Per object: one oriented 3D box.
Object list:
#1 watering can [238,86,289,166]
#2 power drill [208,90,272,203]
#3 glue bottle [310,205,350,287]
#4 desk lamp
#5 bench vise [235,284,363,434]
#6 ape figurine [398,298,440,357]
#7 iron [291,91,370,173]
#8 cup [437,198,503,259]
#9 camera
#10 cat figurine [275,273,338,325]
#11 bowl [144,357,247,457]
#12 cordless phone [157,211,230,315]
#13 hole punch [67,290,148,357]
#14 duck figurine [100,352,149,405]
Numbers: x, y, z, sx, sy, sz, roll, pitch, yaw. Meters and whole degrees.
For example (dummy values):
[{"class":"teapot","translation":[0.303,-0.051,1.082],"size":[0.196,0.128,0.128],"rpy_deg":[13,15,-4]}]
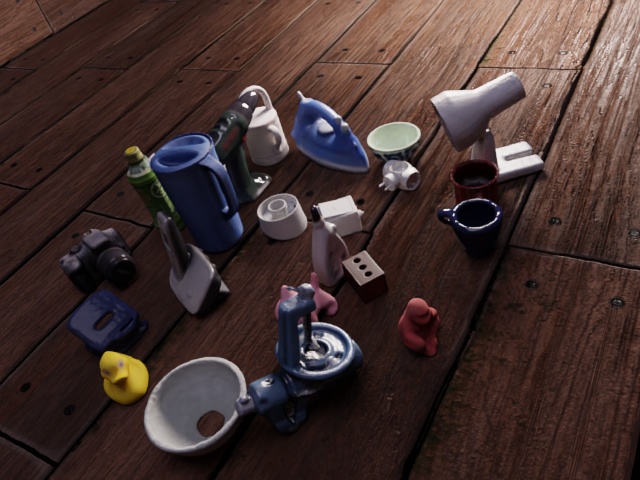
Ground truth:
[{"class":"watering can","translation":[-0.157,-0.292,1.426],"size":[0.172,0.194,0.101],"rpy_deg":[11,49,30]},{"class":"power drill","translation":[-0.187,-0.202,1.327],"size":[0.075,0.209,0.230],"rpy_deg":[11,48,29]},{"class":"glue bottle","translation":[0.010,0.004,1.055],"size":[0.037,0.173,0.078],"rpy_deg":[17,52,34]},{"class":"desk lamp","translation":[0.336,-0.224,1.159],"size":[0.203,0.214,0.117],"rpy_deg":[-17,41,2]},{"class":"bench vise","translation":[-0.033,0.178,0.841],"size":[0.121,0.220,0.208],"rpy_deg":[18,52,35]},{"class":"ape figurine","translation":[0.160,0.132,0.922],"size":[0.078,0.092,0.075],"rpy_deg":[-38,44,-21]},{"class":"iron","translation":[0.025,-0.264,1.371],"size":[0.119,0.142,0.257],"rpy_deg":[-34,43,-18]},{"class":"cup","translation":[0.273,-0.015,1.042],"size":[0.117,0.095,0.092],"rpy_deg":[8,47,28]},{"class":"camera","translation":[-0.473,0.046,1.238],"size":[0.143,0.101,0.136],"rpy_deg":[-40,45,-23]},{"class":"cat figurine","translation":[-0.031,0.113,0.991],"size":[0.067,0.118,0.128],"rpy_deg":[12,49,30]},{"class":"bowl","translation":[-0.185,0.273,0.903],"size":[0.167,0.075,0.167],"rpy_deg":[-10,41,9]},{"class":"cordless phone","translation":[-0.260,0.041,1.102],"size":[0.094,0.185,0.147],"rpy_deg":[-36,44,-19]},{"class":"hole punch","translation":[-0.404,0.161,1.093],"size":[0.100,0.091,0.109],"rpy_deg":[15,50,32]},{"class":"duck figurine","translation":[-0.354,0.228,1.005],"size":[0.077,0.086,0.104],"rpy_deg":[-32,42,-15]}]
